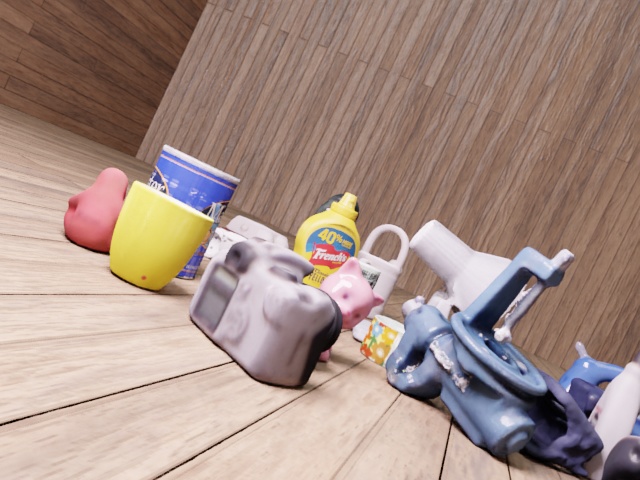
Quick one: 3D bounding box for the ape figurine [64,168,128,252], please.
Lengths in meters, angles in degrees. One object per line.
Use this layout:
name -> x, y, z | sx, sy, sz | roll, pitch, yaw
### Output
ape figurine -> -0.243, -0.037, 0.646 | 0.078, 0.092, 0.076 | 26, 2, 4

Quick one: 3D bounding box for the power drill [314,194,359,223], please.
power drill -> 0.010, 0.004, 1.098 | 0.075, 0.208, 0.230 | 26, 2, 6

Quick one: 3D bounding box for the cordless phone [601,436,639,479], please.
cordless phone -> 0.378, 0.212, 0.559 | 0.147, 0.185, 0.094 | 26, 2, 22

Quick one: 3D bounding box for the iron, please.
iron -> 0.477, 0.272, 0.876 | 0.257, 0.141, 0.119 | 26, 2, 23

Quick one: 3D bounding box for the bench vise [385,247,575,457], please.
bench vise -> 0.169, 0.091, 0.628 | 0.206, 0.220, 0.122 | 27, 2, 35

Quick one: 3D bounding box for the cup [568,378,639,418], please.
cup -> 0.368, 0.249, 0.781 | 0.091, 0.095, 0.118 | 27, 2, 37

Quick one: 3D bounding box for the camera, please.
camera -> -0.029, 0.065, 0.542 | 0.137, 0.101, 0.142 | 24, 2, -41

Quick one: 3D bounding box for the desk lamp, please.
desk lamp -> 0.183, 0.091, 0.879 | 0.203, 0.213, 0.118 | 25, 2, -2

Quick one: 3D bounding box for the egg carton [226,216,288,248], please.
egg carton -> -0.144, 0.000, 1.302 | 0.149, 0.069, 0.108 | 27, 2, 41

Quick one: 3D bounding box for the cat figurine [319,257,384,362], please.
cat figurine -> 0.004, 0.067, 0.646 | 0.127, 0.118, 0.067 | 26, 2, 4

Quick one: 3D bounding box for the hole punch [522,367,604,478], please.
hole punch -> 0.274, 0.210, 0.681 | 0.101, 0.091, 0.108 | 25, 2, -17

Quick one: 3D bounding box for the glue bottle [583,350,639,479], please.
glue bottle -> 0.359, 0.205, 0.693 | 0.037, 0.173, 0.078 | 26, 2, 13

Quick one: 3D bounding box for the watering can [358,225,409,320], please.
watering can -> 0.119, 0.060, 1.193 | 0.101, 0.194, 0.173 | 26, 2, 8
